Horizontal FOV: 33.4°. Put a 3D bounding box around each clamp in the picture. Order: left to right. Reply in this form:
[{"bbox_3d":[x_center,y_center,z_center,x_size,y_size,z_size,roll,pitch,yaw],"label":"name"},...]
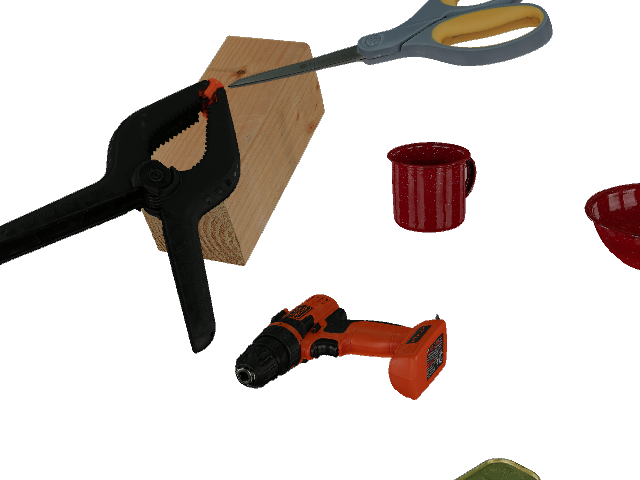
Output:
[{"bbox_3d":[-0.106,-0.027,0.733,0.164,0.209,0.036,28,-32,9],"label":"clamp"}]

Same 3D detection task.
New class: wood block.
[{"bbox_3d":[-0.078,-0.087,0.981,0.091,0.206,0.090,9,-39,21],"label":"wood block"}]

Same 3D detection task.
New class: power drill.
[{"bbox_3d":[0.025,0.114,1.113,0.188,0.057,0.184,9,24,26],"label":"power drill"}]

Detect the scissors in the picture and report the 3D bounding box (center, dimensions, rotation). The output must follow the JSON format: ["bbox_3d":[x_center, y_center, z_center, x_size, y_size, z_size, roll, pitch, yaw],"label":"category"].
[{"bbox_3d":[0.045,-0.134,0.672,0.202,0.096,0.016,-1,-43,22],"label":"scissors"}]

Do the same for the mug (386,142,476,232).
[{"bbox_3d":[0.132,-0.063,1.213,0.117,0.081,0.093,-20,27,-36],"label":"mug"}]

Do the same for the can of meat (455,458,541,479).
[{"bbox_3d":[0.136,0.244,0.888,0.101,0.084,0.058,-21,28,-36],"label":"can of meat"}]

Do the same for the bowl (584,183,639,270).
[{"bbox_3d":[0.355,-0.009,1.104,0.162,0.055,0.162,-3,23,1],"label":"bowl"}]
